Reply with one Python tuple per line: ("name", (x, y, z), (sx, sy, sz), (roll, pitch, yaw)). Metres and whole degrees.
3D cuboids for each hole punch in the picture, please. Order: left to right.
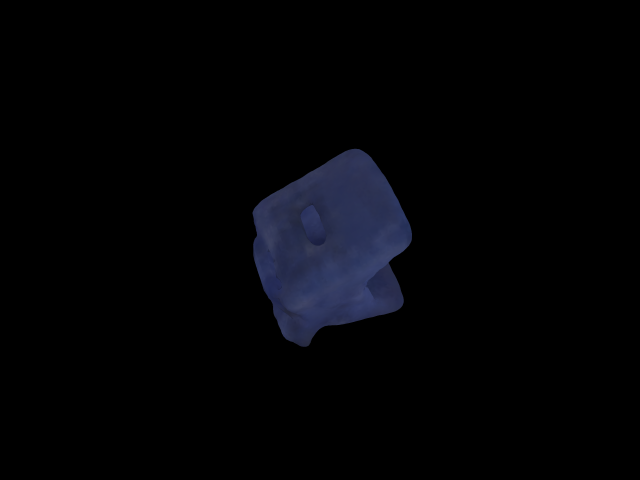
("hole punch", (0.004, 0.001, 0.400), (0.101, 0.091, 0.108), (-13, 47, -12))
